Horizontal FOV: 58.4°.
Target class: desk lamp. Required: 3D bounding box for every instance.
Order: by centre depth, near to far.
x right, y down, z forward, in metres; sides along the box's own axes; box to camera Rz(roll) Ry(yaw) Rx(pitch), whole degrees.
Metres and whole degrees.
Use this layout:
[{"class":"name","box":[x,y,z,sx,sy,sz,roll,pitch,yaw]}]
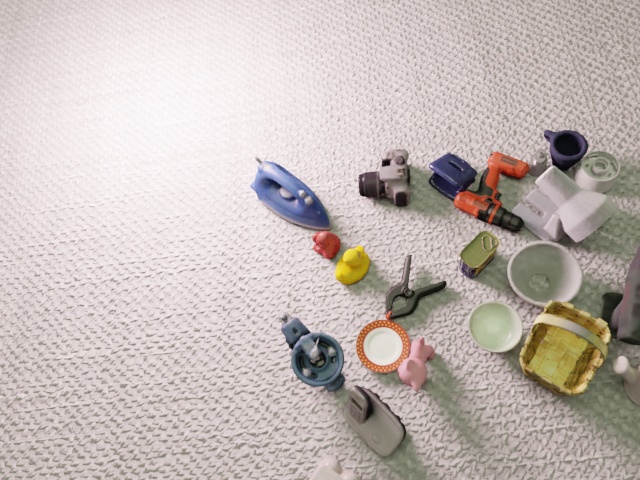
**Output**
[{"class":"desk lamp","box":[0.568,-0.073,1.347,0.118,0.214,0.202,-42,66,-11]}]

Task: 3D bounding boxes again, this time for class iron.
[{"class":"iron","box":[-0.075,-0.128,1.520,0.257,0.142,0.119,36,75,22]}]

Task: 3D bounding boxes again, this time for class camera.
[{"class":"camera","box":[0.170,-0.169,1.521,0.136,0.101,0.143,-3,65,8]}]

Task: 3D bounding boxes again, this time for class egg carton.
[{"class":"egg carton","box":[0.017,0.552,1.226,0.107,0.069,0.150,27,72,20]}]

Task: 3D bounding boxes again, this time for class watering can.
[{"class":"watering can","box":[0.695,0.282,1.170,0.172,0.194,0.101,-8,64,6]}]

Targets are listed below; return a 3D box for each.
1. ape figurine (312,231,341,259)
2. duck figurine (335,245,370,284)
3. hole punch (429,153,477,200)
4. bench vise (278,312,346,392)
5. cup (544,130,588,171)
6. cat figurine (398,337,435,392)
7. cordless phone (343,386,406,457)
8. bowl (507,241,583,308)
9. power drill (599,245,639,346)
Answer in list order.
[{"class":"ape figurine","box":[0.013,0.005,1.470,0.076,0.092,0.077,-17,63,2]},{"class":"duck figurine","box":[0.078,0.057,1.438,0.077,0.086,0.105,39,77,23]},{"class":"hole punch","box":[0.347,-0.179,1.501,0.108,0.091,0.101,40,77,23]},{"class":"bench vise","box":[-0.038,0.247,1.294,0.207,0.220,0.121,29,73,21]},{"class":"cup","box":[0.620,-0.229,1.477,0.092,0.095,0.117,-44,66,-11]},{"class":"cat figurine","box":[0.216,0.280,1.293,0.067,0.118,0.128,16,69,16]},{"class":"cordless phone","box":[0.113,0.381,1.225,0.147,0.185,0.094,39,77,23]},{"class":"bowl","box":[0.526,0.090,1.354,0.167,0.075,0.167,-4,65,8]},{"class":"power drill","box":[0.673,0.125,1.239,0.075,0.209,0.230,13,68,15]}]
